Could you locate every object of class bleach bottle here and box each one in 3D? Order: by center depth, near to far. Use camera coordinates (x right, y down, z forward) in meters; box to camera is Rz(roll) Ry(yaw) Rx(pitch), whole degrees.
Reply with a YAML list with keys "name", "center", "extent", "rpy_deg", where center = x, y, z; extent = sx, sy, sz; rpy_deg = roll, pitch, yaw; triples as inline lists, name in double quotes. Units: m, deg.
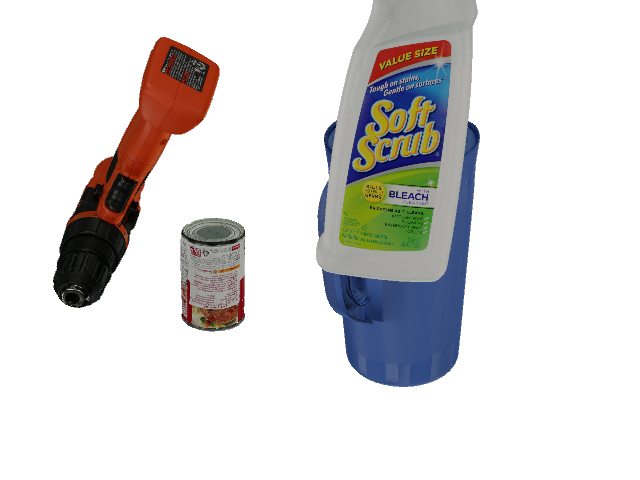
- name: "bleach bottle"
  center: [0.053, -0.097, 0.752]
  extent: [0.102, 0.251, 0.068]
  rpy_deg: [6, 24, 8]

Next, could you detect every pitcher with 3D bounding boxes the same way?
- name: "pitcher"
  center: [0.067, 0.013, 0.962]
  extent: [0.149, 0.243, 0.145]
  rpy_deg: [-6, 29, -5]

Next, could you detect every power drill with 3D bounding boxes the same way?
- name: "power drill"
  center: [-0.151, -0.056, 0.852]
  extent: [0.057, 0.188, 0.184]
  rpy_deg: [26, 33, -17]

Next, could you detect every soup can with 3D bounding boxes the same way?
- name: "soup can"
  center: [-0.113, 0.035, 1.126]
  extent: [0.068, 0.102, 0.068]
  rpy_deg: [2, 23, -1]
